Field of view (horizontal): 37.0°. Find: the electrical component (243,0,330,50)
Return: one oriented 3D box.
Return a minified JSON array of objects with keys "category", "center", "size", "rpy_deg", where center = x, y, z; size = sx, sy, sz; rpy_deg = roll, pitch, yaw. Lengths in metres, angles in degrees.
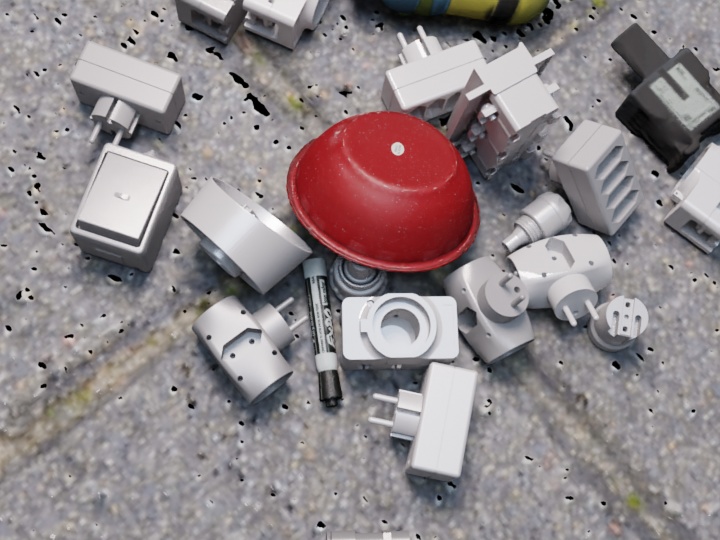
[{"category":"electrical component","center":[-0.056,-0.243,0.928],"size":[0.056,0.050,0.089],"rpy_deg":[24,74,2]}]

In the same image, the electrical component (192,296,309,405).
[{"category":"electrical component","center":[-0.078,0.053,0.849],"size":[0.079,0.043,0.077],"rpy_deg":[-37,80,-13]}]

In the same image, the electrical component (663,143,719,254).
[{"category":"electrical component","center":[0.302,-0.069,0.907],"size":[0.056,0.050,0.089],"rpy_deg":[38,76,6]}]

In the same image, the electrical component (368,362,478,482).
[{"category":"electrical component","center":[0.045,0.115,0.838],"size":[0.076,0.047,0.083],"rpy_deg":[12,74,-1]}]

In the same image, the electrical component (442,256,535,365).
[{"category":"electrical component","center":[0.108,0.026,0.852],"size":[0.043,0.079,0.077],"rpy_deg":[-23,77,-24]}]

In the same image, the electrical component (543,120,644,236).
[{"category":"electrical component","center":[0.184,-0.081,0.895],"size":[0.047,0.083,0.076],"rpy_deg":[-47,44,-15]}]

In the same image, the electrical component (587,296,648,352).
[{"category":"electrical component","center":[0.210,0.043,0.871],"size":[0.040,0.046,0.040],"rpy_deg":[1,75,-4]}]

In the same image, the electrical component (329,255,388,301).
[{"category":"electrical component","center":[0.000,0.000,0.859],"size":[0.048,0.062,0.048],"rpy_deg":[1,75,-3]}]

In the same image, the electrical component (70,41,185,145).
[{"category":"electrical component","center":[-0.198,-0.134,0.889],"size":[0.083,0.047,0.075],"rpy_deg":[21,74,2]}]

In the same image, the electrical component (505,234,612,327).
[{"category":"electrical component","center":[0.167,0.014,0.869],"size":[0.077,0.043,0.079],"rpy_deg":[-14,48,-8]}]

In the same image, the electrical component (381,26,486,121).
[{"category":"electrical component","center":[0.057,-0.173,0.919],"size":[0.083,0.047,0.075],"rpy_deg":[-21,77,-10]}]

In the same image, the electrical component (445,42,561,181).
[{"category":"electrical component","center":[0.115,-0.123,0.871],"size":[0.079,0.121,0.063],"rpy_deg":[-30,81,-12]}]

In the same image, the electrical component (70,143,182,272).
[{"category":"electrical component","center":[-0.184,-0.057,0.861],"size":[0.062,0.061,0.096],"rpy_deg":[18,74,1]}]

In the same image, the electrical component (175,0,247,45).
[{"category":"electrical component","center":[-0.119,-0.251,0.926],"size":[0.056,0.050,0.089],"rpy_deg":[27,74,3]}]

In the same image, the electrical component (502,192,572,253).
[{"category":"electrical component","center":[0.145,-0.036,0.895],"size":[0.061,0.035,0.035],"rpy_deg":[-37,80,-10]}]

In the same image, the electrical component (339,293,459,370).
[{"category":"electrical component","center":[0.030,0.050,0.851],"size":[0.089,0.055,0.050],"rpy_deg":[0,75,-4]}]

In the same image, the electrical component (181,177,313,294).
[{"category":"electrical component","center":[-0.090,-0.030,0.845],"size":[0.099,0.099,0.064],"rpy_deg":[42,82,7]}]
